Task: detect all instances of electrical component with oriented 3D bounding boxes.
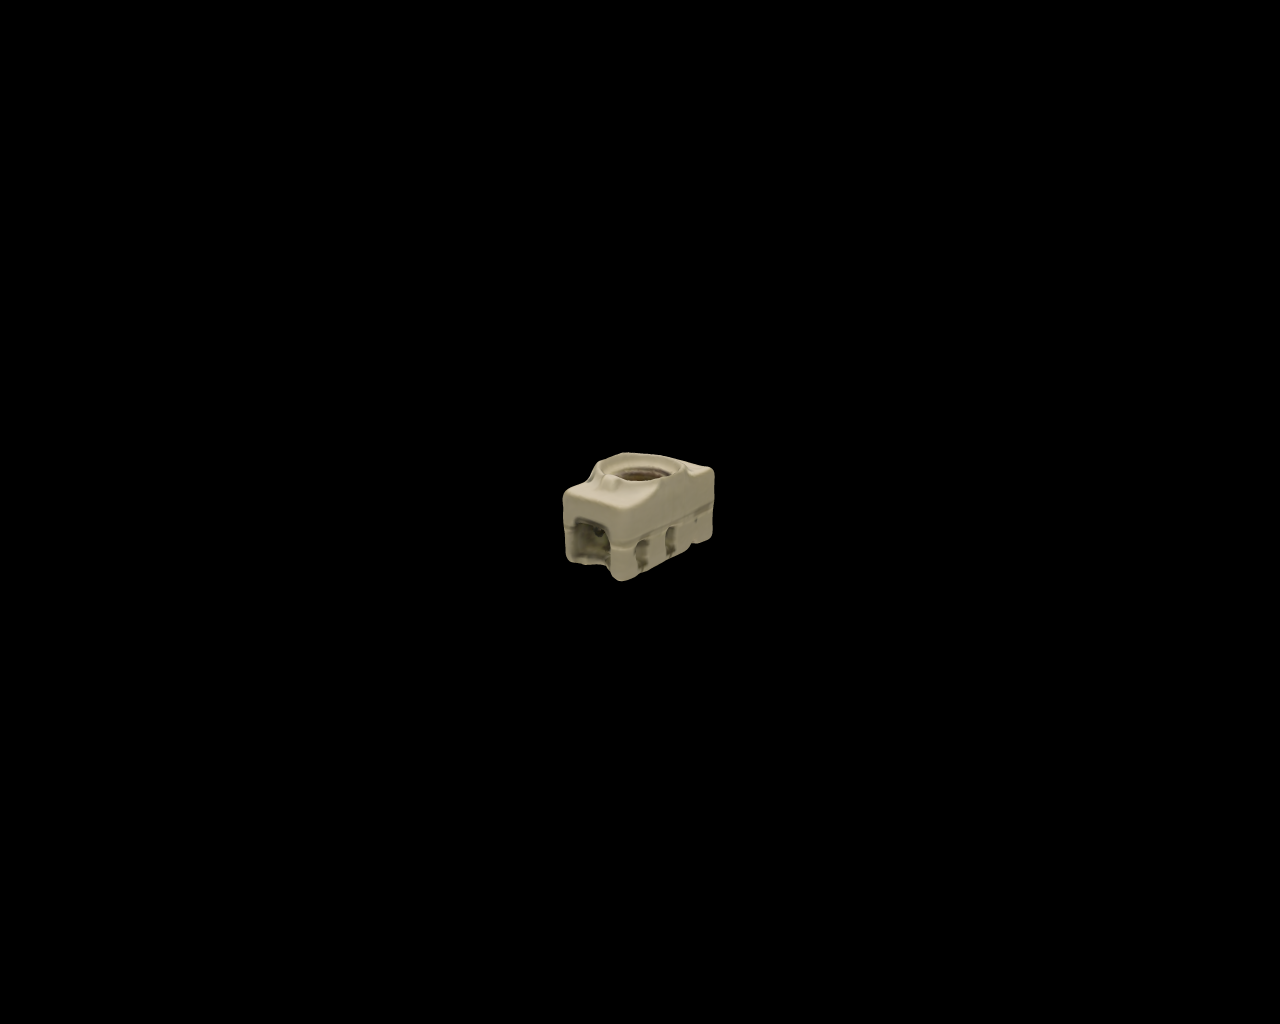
[{"bbox_3d":[0.001,-0.003,0.650,0.050,0.055,0.090,17,28,37],"label":"electrical component"}]
